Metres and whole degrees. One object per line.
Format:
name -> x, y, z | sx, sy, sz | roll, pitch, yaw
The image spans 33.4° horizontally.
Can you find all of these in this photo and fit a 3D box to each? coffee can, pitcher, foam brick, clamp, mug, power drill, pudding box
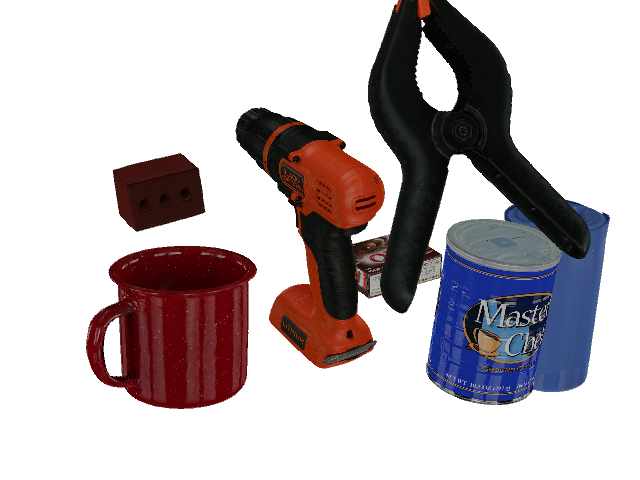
coffee can -> 0.157, 0.064, 0.977 | 0.103, 0.140, 0.103 | 5, 23, -2
pitcher -> 0.298, 0.075, 1.413 | 0.149, 0.243, 0.145 | 4, 21, 12
foam brick -> -0.166, -0.050, 1.092 | 0.078, 0.053, 0.051 | -17, 30, -21
clamp -> 0.063, -0.047, 0.569 | 0.120, 0.171, 0.039 | -25, 0, -19
mug -> -0.096, 0.058, 0.678 | 0.093, 0.081, 0.117 | 17, 23, 40
power drill -> -0.013, -0.004, 0.873 | 0.057, 0.188, 0.185 | -18, 32, -24
pudding box -> 0.085, 0.029, 1.357 | 0.113, 0.039, 0.090 | -17, 27, -25
